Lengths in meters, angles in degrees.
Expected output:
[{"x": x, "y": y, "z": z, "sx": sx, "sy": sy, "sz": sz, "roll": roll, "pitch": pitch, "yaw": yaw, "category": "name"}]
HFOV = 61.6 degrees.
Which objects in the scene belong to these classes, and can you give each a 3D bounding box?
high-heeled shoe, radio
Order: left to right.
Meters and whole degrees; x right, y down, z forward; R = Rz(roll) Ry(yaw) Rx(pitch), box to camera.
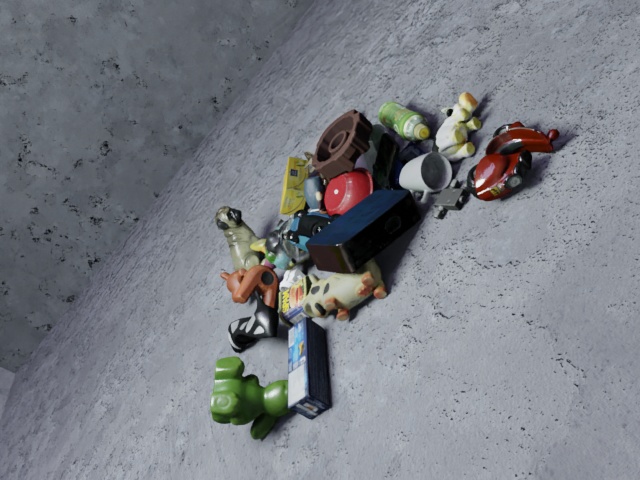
[{"x": -0.152, "y": 0.231, "z": 1.264, "sx": 0.145, "sy": 0.086, "sz": 0.248, "roll": -116, "pitch": 35, "yaw": -40, "category": "high-heeled shoe"}, {"x": 0.093, "y": -0.022, "z": 1.116, "sx": 0.229, "sy": 0.073, "sz": 0.131, "roll": -38, "pitch": 22, "yaw": -26, "category": "radio"}]

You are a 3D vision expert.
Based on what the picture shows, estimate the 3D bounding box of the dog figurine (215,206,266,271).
[{"x": -0.241, "y": 0.014, "z": 1.545, "sx": 0.121, "sy": 0.190, "sz": 0.172, "roll": -28, "pitch": 38, "yaw": 38, "category": "dog figurine"}]

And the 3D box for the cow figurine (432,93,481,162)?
[{"x": 0.293, "y": -0.242, "z": 1.172, "sx": 0.098, "sy": 0.068, "sz": 0.167, "roll": -25, "pitch": 36, "yaw": 51, "category": "cow figurine"}]

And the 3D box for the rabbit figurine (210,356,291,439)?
[{"x": -0.126, "y": 0.326, "z": 1.068, "sx": 0.121, "sy": 0.170, "sz": 0.158, "roll": -93, "pitch": 7, "yaw": -54, "category": "rabbit figurine"}]

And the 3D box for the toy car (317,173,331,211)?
[{"x": 0.015, "y": -0.148, "z": 1.496, "sx": 0.089, "sy": 0.053, "sz": 0.202, "roll": -47, "pitch": 29, "yaw": 17, "category": "toy car"}]

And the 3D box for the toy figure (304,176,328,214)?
[{"x": -0.007, "y": -0.086, "z": 1.394, "sx": 0.058, "sy": 0.154, "sz": 0.064, "roll": -7, "pitch": 11, "yaw": 9, "category": "toy figure"}]

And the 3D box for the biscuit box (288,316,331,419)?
[{"x": -0.024, "y": 0.250, "z": 1.074, "sx": 0.059, "sy": 0.062, "sz": 0.203, "roll": -40, "pitch": 30, "yaw": 25, "category": "biscuit box"}]

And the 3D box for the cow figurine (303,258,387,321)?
[{"x": 0.042, "y": 0.101, "z": 1.125, "sx": 0.195, "sy": 0.085, "sz": 0.127, "roll": -35, "pitch": 30, "yaw": 23, "category": "cow figurine"}]

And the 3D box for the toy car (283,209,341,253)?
[{"x": -0.003, "y": -0.004, "z": 1.289, "sx": 0.102, "sy": 0.162, "sz": 0.109, "roll": 83, "pitch": -160, "yaw": -62, "category": "toy car"}]

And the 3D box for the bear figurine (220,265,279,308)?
[{"x": -0.195, "y": 0.131, "z": 1.415, "sx": 0.196, "sy": 0.120, "sz": 0.132, "roll": -20, "pitch": 45, "yaw": 49, "category": "bear figurine"}]

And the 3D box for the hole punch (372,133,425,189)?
[{"x": 0.184, "y": -0.177, "z": 1.256, "sx": 0.142, "sy": 0.092, "sz": 0.115, "roll": -115, "pitch": 37, "yaw": -57, "category": "hole punch"}]

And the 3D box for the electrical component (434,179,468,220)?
[{"x": 0.263, "y": -0.081, "z": 1.069, "sx": 0.094, "sy": 0.021, "sz": 0.063, "roll": -58, "pitch": 28, "yaw": -12, "category": "electrical component"}]

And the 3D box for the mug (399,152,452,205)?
[{"x": 0.217, "y": -0.126, "z": 1.148, "sx": 0.107, "sy": 0.081, "sz": 0.109, "roll": 178, "pitch": 102, "yaw": -68, "category": "mug"}]

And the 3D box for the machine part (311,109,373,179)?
[{"x": 0.054, "y": -0.234, "z": 1.323, "sx": 0.179, "sy": 0.056, "sz": 0.179, "roll": -38, "pitch": 34, "yaw": 31, "category": "machine part"}]

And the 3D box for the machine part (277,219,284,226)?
[{"x": -0.074, "y": -0.039, "z": 1.518, "sx": 0.139, "sy": 0.039, "sz": 0.084, "roll": -11, "pitch": 57, "yaw": 49, "category": "machine part"}]

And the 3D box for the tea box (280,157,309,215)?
[{"x": -0.074, "y": -0.157, "z": 1.582, "sx": 0.170, "sy": 0.068, "sz": 0.098, "roll": -91, "pitch": 14, "yaw": -51, "category": "tea box"}]

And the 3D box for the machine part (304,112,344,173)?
[{"x": 0.033, "y": -0.295, "z": 1.594, "sx": 0.243, "sy": 0.079, "sz": 0.079, "roll": -53, "pitch": 27, "yaw": -14, "category": "machine part"}]

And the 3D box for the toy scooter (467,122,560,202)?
[{"x": 0.351, "y": -0.148, "z": 0.964, "sx": 0.135, "sy": 0.075, "sz": 0.184, "roll": -1, "pitch": 52, "yaw": 55, "category": "toy scooter"}]

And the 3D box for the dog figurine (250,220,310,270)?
[{"x": -0.114, "y": 0.027, "z": 1.407, "sx": 0.219, "sy": 0.108, "sz": 0.191, "roll": -27, "pitch": 11, "yaw": 43, "category": "dog figurine"}]
